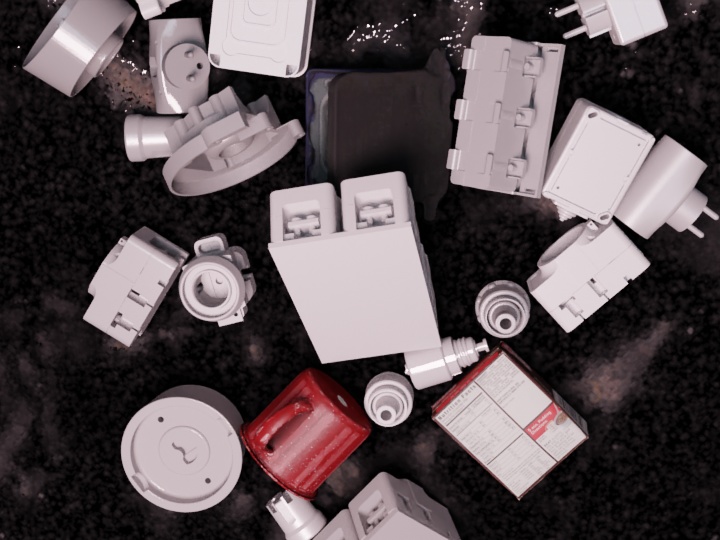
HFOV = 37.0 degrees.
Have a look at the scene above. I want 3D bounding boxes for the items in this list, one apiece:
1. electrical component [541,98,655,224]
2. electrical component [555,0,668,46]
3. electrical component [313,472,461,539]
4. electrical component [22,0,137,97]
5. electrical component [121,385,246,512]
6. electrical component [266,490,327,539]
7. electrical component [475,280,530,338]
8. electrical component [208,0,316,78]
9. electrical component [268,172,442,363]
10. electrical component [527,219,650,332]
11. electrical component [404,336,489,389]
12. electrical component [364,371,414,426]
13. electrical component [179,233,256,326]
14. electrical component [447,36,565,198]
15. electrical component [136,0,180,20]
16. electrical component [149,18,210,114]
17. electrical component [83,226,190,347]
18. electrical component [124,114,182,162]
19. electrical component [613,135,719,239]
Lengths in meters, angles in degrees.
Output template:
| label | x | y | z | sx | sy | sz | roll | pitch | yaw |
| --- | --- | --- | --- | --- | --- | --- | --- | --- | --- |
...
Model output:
| label | x | y | z | sx | sy | sz | roll | pitch | yaw |
| --- | --- | --- | --- | --- | --- | --- | --- | --- | --- |
| electrical component | 0.187 | -0.085 | 0.884 | 0.062 | 0.061 | 0.096 | 25 | 106 | -7 |
| electrical component | 0.196 | -0.211 | 0.862 | 0.077 | 0.047 | 0.065 | -21 | 100 | 10 |
| electrical component | 0.007 | 0.263 | 0.970 | 0.089 | 0.061 | 0.150 | 35 | 106 | -29 |
| electrical component | -0.231 | -0.193 | 0.881 | 0.064 | 0.099 | 0.099 | 38 | 103 | -11 |
| electrical component | -0.154 | 0.156 | 0.971 | 0.108 | 0.060 | 0.108 | 1 | 103 | 5 |
| electrical component | -0.059 | 0.225 | 0.991 | 0.040 | 0.040 | 0.046 | -36 | 91 | 12 |
| electrical component | 0.123 | 0.038 | 0.919 | 0.048 | 0.062 | 0.048 | 1 | 103 | 5 |
| electrical component | -0.077 | -0.218 | 0.880 | 0.078 | 0.057 | 0.113 | 9 | 104 | 2 |
| electrical component | 0.000 | 0.000 | 0.869 | 0.105 | 0.060 | 0.186 | -9 | 147 | 7 |
| electrical component | 0.189 | -0.001 | 0.910 | 0.089 | 0.050 | 0.055 | -42 | 97 | 12 |
| electrical component | 0.074 | 0.077 | 0.943 | 0.078 | 0.040 | 0.040 | -18 | 101 | 9 |
| electrical component | 0.025 | 0.117 | 0.946 | 0.043 | 0.062 | 0.043 | 1 | 103 | 5 |
| electrical component | -0.125 | 0.012 | 0.937 | 0.058 | 0.057 | 0.078 | -14 | 101 | 8 |
| electrical component | 0.114 | -0.124 | 0.867 | 0.079 | 0.063 | 0.121 | 15 | 99 | 44 |
| electrical component | -0.160 | -0.244 | 0.884 | 0.055 | 0.048 | 0.066 | -20 | 73 | 5 |
| electrical component | -0.146 | -0.168 | 0.887 | 0.043 | 0.079 | 0.077 | -7 | 104 | -19 |
| electrical component | -0.200 | 0.012 | 0.947 | 0.056 | 0.050 | 0.089 | 32 | 104 | -3 |
| electrical component | -0.175 | -0.114 | 0.922 | 0.046 | 0.040 | 0.040 | -2 | 103 | 0 |
| electrical component | 0.260 | -0.058 | 0.894 | 0.079 | 0.044 | 0.077 | 36 | 103 | -4 |
